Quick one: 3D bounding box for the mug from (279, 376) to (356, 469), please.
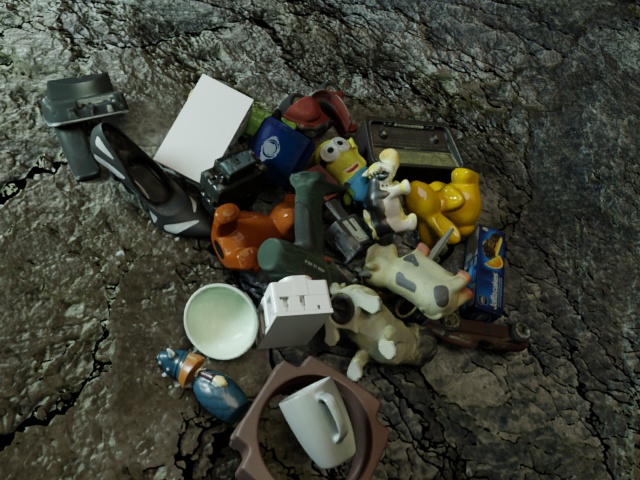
[{"bbox_3d":[0.009,0.247,0.722,0.081,0.109,0.107,-22,81,-36],"label":"mug"}]

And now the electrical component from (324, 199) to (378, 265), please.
[{"bbox_3d":[0.045,-0.018,1.021,0.119,0.047,0.075,48,37,12],"label":"electrical component"}]

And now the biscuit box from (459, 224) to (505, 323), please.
[{"bbox_3d":[0.325,0.068,1.068,0.063,0.059,0.203,20,55,-6],"label":"biscuit box"}]

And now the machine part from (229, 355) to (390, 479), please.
[{"bbox_3d":[-0.015,0.294,0.796,0.201,0.087,0.201,33,55,2],"label":"machine part"}]

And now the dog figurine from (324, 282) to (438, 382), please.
[{"bbox_3d":[0.107,0.143,0.908,0.190,0.121,0.172,4,63,-54],"label":"dog figurine"}]

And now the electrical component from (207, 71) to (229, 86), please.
[{"bbox_3d":[-0.225,-0.322,1.148,0.063,0.021,0.094,11,55,-12],"label":"electrical component"}]

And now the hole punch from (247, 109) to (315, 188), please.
[{"bbox_3d":[-0.080,-0.167,1.029,0.116,0.142,0.092,29,10,-5],"label":"hole punch"}]

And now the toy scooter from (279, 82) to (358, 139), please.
[{"bbox_3d":[0.007,-0.268,1.165,0.184,0.075,0.135,-34,79,-36],"label":"toy scooter"}]

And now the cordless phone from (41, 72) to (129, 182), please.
[{"bbox_3d":[-0.415,-0.203,0.987,0.146,0.088,0.184,-20,79,-29],"label":"cordless phone"}]

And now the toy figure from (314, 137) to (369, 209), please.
[{"bbox_3d":[0.060,-0.126,1.089,0.180,0.089,0.082,48,44,3],"label":"toy figure"}]

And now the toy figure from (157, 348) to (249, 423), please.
[{"bbox_3d":[-0.177,0.212,0.803,0.155,0.057,0.064,34,97,18],"label":"toy figure"}]

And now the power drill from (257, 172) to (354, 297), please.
[{"bbox_3d":[-0.002,-0.003,0.922,0.232,0.086,0.207,17,81,-44],"label":"power drill"}]

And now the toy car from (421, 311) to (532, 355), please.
[{"bbox_3d":[0.282,0.172,0.970,0.202,0.089,0.053,10,61,-13],"label":"toy car"}]

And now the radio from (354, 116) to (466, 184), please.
[{"bbox_3d":[0.192,-0.194,1.172,0.229,0.073,0.131,1,63,-23],"label":"radio"}]

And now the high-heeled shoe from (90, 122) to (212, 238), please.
[{"bbox_3d":[-0.279,-0.102,0.916,0.249,0.145,0.086,29,55,2],"label":"high-heeled shoe"}]

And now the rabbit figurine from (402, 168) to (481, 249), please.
[{"bbox_3d":[0.234,-0.064,1.088,0.173,0.122,0.162,8,78,-37],"label":"rabbit figurine"}]

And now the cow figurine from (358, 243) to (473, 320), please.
[{"bbox_3d":[0.155,0.070,0.948,0.127,0.085,0.195,-38,51,-20],"label":"cow figurine"}]

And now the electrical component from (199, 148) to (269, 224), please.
[{"bbox_3d":[-0.157,-0.101,0.965,0.115,0.134,0.058,-36,75,-31],"label":"electrical component"}]

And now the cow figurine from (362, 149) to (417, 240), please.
[{"bbox_3d":[0.119,-0.087,1.019,0.098,0.068,0.167,-11,88,-17],"label":"cow figurine"}]

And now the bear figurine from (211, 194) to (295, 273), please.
[{"bbox_3d":[-0.086,-0.019,0.945,0.196,0.132,0.120,-22,84,-23],"label":"bear figurine"}]
